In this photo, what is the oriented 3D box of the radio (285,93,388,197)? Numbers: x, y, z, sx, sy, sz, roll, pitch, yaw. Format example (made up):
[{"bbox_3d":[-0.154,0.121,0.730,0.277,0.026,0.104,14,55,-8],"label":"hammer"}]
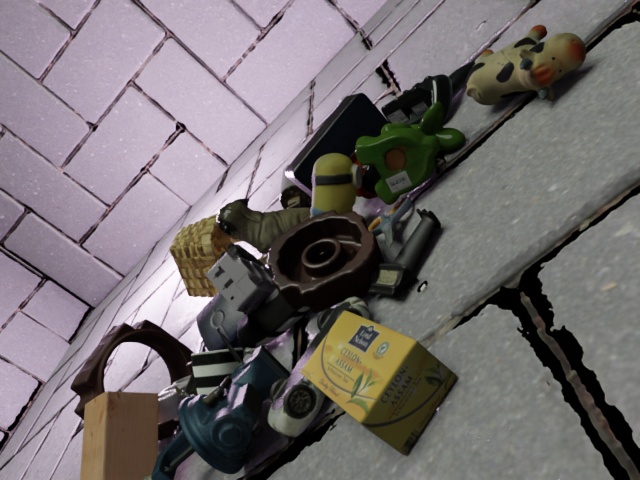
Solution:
[{"bbox_3d":[0.048,-0.186,1.141,0.229,0.131,0.073,-51,18,-4],"label":"radio"}]

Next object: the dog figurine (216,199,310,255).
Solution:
[{"bbox_3d":[-0.090,-0.040,1.077,0.172,0.190,0.121,-53,19,-17],"label":"dog figurine"}]

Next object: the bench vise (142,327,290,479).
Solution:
[{"bbox_3d":[-0.154,0.258,0.761,0.240,0.128,0.224,-43,17,4],"label":"bench vise"}]

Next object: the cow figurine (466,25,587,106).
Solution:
[{"bbox_3d":[0.298,-0.252,0.795,0.127,0.085,0.195,-50,21,-22],"label":"cow figurine"}]

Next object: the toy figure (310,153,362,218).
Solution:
[{"bbox_3d":[0.020,-0.060,0.934,0.082,0.089,0.180,29,108,55],"label":"toy figure"}]

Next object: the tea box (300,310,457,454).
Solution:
[{"bbox_3d":[0.056,0.146,0.587,0.098,0.068,0.170,-54,19,-12],"label":"tea box"}]

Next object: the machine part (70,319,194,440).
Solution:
[{"bbox_3d":[-0.342,0.269,1.020,0.087,0.201,0.201,-26,29,41],"label":"machine part"}]

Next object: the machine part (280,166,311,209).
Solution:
[{"bbox_3d":[-0.061,-0.135,1.366,0.079,0.079,0.243,-43,19,17],"label":"machine part"}]

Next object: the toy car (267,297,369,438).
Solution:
[{"bbox_3d":[0.000,0.160,0.704,0.202,0.056,0.073,-54,13,-19],"label":"toy car"}]

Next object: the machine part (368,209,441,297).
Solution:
[{"bbox_3d":[0.120,0.020,0.738,0.139,0.039,0.084,-57,12,-17],"label":"machine part"}]

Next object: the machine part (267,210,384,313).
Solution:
[{"bbox_3d":[0.007,0.030,0.812,0.179,0.056,0.179,-15,39,12],"label":"machine part"}]

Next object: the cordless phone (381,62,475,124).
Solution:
[{"bbox_3d":[0.223,-0.288,1.067,0.184,0.088,0.147,-46,15,-29],"label":"cordless phone"}]

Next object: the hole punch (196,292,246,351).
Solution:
[{"bbox_3d":[-0.178,0.161,1.045,0.142,0.092,0.116,-43,23,8],"label":"hole punch"}]

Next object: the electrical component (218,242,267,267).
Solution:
[{"bbox_3d":[-0.151,0.066,1.121,0.058,0.115,0.134,-53,19,1],"label":"electrical component"}]

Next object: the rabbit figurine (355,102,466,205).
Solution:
[{"bbox_3d":[0.152,-0.162,0.905,0.159,0.121,0.170,-34,9,28],"label":"rabbit figurine"}]

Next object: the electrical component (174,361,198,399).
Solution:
[{"bbox_3d":[-0.205,0.254,0.924,0.102,0.078,0.045,-67,0,-52],"label":"electrical component"}]

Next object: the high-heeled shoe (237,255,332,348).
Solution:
[{"bbox_3d":[-0.034,0.101,0.922,0.249,0.086,0.145,-30,-25,-13],"label":"high-heeled shoe"}]

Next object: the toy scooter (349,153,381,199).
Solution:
[{"bbox_3d":[0.093,-0.138,1.035,0.135,0.075,0.184,-22,30,47],"label":"toy scooter"}]
